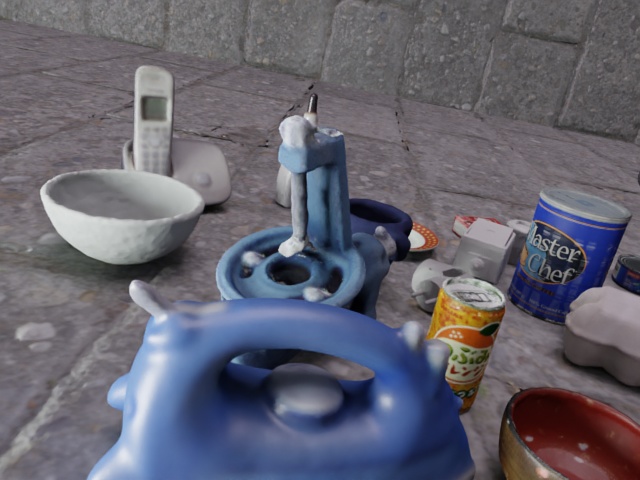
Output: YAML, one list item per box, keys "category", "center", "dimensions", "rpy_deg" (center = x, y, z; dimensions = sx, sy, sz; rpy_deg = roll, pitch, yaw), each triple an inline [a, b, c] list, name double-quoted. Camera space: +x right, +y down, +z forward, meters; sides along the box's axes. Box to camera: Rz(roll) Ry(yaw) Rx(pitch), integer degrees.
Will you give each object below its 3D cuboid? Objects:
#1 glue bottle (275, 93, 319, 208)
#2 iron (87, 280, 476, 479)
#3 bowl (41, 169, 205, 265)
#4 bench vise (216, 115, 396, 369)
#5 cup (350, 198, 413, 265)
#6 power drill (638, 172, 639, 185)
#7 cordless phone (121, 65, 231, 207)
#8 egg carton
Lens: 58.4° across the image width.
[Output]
- category: "glue bottle"
  center: [-0.021, -0.136, 0.874]
  dimensions: [0.078, 0.173, 0.037]
  rpy_deg: [-9, 30, -40]
- category: "iron"
  center: [-0.003, 0.096, 0.361]
  dimensions: [0.259, 0.141, 0.118]
  rpy_deg: [5, 23, -14]
- category: "bowl"
  center: [-0.213, -0.019, 0.630]
  dimensions: [0.167, 0.075, 0.167]
  rpy_deg: [10, 22, -4]
- category: "bench vise"
  center: [-0.006, -0.002, 0.493]
  dimensions: [0.121, 0.220, 0.208]
  rpy_deg: [18, 23, 17]
- category: "cup"
  center: [0.060, 0.015, 0.650]
  dimensions: [0.092, 0.095, 0.117]
  rpy_deg: [-2, 25, -28]
- category: "power drill"
  center: [0.438, 0.022, 0.662]
  dimensions: [0.230, 0.208, 0.075]
  rpy_deg: [6, 23, -13]
- category: "cordless phone"
  center: [-0.190, -0.136, 0.776]
  dimensions: [0.148, 0.185, 0.093]
  rpy_deg: [-6, 27, -35]
- category: "egg carton"
  center: [0.332, 0.106, 0.593]
  dimensions: [0.150, 0.069, 0.107]
  rpy_deg: [21, 24, 23]
